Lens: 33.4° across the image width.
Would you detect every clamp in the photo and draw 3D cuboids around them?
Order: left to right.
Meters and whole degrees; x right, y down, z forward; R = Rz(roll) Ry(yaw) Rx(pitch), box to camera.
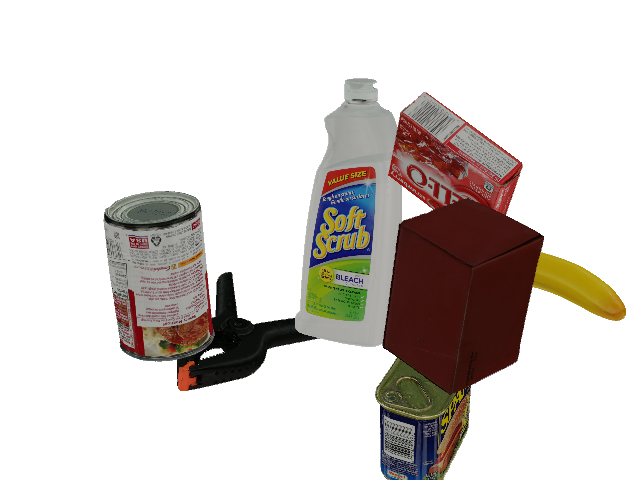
[{"bbox_3d":[-0.078,0.104,1.145,0.165,0.036,0.209,14,28,18],"label":"clamp"}]

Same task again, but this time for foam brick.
[{"bbox_3d":[0.070,0.027,0.535,0.052,0.078,0.051,-19,39,-36],"label":"foam brick"}]

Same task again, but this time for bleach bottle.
[{"bbox_3d":[0.028,-0.029,1.022,0.103,0.251,0.068,10,19,27],"label":"bleach bottle"}]

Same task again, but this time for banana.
[{"bbox_3d":[0.220,0.040,1.091,0.198,0.037,0.069,11,47,27],"label":"banana"}]

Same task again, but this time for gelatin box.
[{"bbox_3d":[0.091,-0.048,0.733,0.030,0.089,0.073,-41,-21,-25],"label":"gelatin box"}]

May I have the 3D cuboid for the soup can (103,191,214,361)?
[{"bbox_3d":[-0.113,0.024,0.747,0.068,0.102,0.068,-3,22,1],"label":"soup can"}]

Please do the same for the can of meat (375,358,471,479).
[{"bbox_3d":[0.085,0.137,0.853,0.057,0.084,0.102,14,36,23],"label":"can of meat"}]
